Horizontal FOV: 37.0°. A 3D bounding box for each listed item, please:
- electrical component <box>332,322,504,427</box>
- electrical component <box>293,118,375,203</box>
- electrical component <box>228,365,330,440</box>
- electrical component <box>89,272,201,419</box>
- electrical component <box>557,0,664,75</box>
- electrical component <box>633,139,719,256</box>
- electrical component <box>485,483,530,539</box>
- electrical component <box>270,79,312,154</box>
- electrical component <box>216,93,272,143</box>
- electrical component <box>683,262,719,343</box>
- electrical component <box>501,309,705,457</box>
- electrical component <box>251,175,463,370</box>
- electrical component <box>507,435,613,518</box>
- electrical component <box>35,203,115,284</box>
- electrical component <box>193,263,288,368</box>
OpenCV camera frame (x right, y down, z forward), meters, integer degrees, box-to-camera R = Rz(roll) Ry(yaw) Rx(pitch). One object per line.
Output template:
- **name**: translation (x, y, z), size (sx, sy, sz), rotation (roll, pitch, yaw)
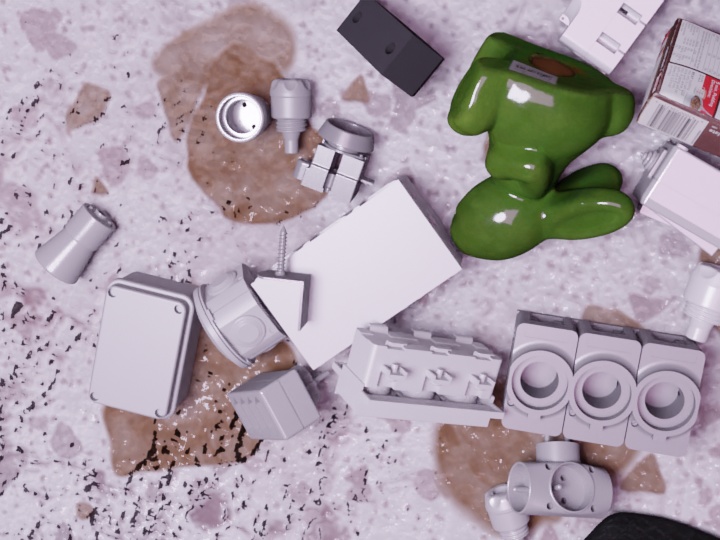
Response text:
- **electrical component**: translation (0.050, 0.085, 0.869), size (0.121, 0.079, 0.063), rotation (9, 104, -25)
- **electrical component**: translation (-0.016, -0.092, 0.889), size (0.066, 0.048, 0.055), rotation (21, 110, 3)
- **electrical component**: translation (-0.060, 0.106, 0.922), size (0.076, 0.083, 0.047), rotation (-31, 96, -26)
- **electrical component**: translation (-0.185, 0.065, 0.935), size (0.078, 0.057, 0.113), rotation (14, 102, 5)
- **electrical component**: translation (0.196, -0.205, 0.836), size (0.056, 0.050, 0.089), rotation (35, 103, 0)
- **electrical component**: translation (0.258, -0.059, 0.849), size (0.096, 0.061, 0.061), rotation (30, 103, 1)
- **electrical component**: translation (0.131, 0.218, 0.932), size (0.035, 0.035, 0.061), rotation (-17, 101, 10)
- **electrical component**: translation (-0.057, -0.128, 0.893), size (0.035, 0.035, 0.061), rotation (2, 103, 7)
- **electrical component**: translation (-0.095, -0.127, 0.892), size (0.040, 0.046, 0.040), rotation (1, 101, 7)
- **electrical component**: translation (0.283, 0.028, 0.871), size (0.043, 0.043, 0.062), rotation (18, 103, 4)
- **electrical component**: translation (0.197, 0.093, 0.886), size (0.150, 0.061, 0.089), rotation (9, 102, 6)
- **electrical component**: translation (0.000, 0.000, 0.895), size (0.150, 0.061, 0.089), rotation (-35, 94, 12)
- **electrical component**: translation (0.168, 0.168, 0.908), size (0.077, 0.044, 0.079), rotation (7, 70, -17)
- **electrical component**: translation (-0.245, -0.026, 0.935), size (0.044, 0.044, 0.065), rotation (42, 98, -1)
- **electrical component**: translation (-0.100, 0.038, 0.908), size (0.051, 0.080, 0.080), rotation (-33, 95, 7)
